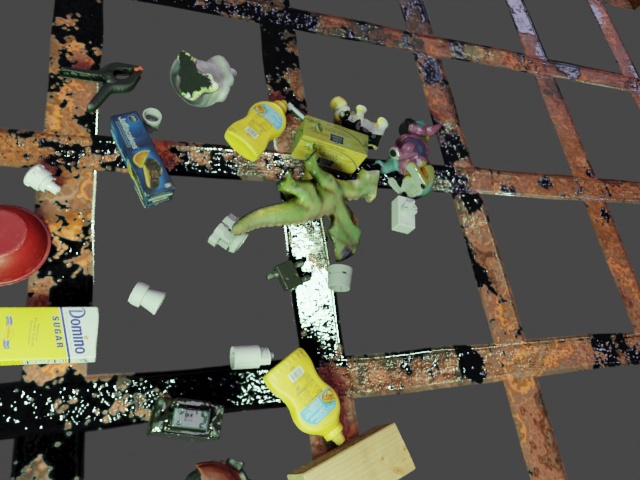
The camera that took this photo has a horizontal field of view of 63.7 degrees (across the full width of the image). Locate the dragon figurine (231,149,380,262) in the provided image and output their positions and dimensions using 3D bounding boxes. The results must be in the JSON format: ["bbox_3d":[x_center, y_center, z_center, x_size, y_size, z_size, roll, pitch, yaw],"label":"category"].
[{"bbox_3d":[0.004,-0.059,1.170,0.242,0.120,0.418,47,56,-6],"label":"dragon figurine"}]

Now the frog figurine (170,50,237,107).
[{"bbox_3d":[-0.275,-0.385,1.228,0.137,0.121,0.162,27,22,0],"label":"frog figurine"}]
